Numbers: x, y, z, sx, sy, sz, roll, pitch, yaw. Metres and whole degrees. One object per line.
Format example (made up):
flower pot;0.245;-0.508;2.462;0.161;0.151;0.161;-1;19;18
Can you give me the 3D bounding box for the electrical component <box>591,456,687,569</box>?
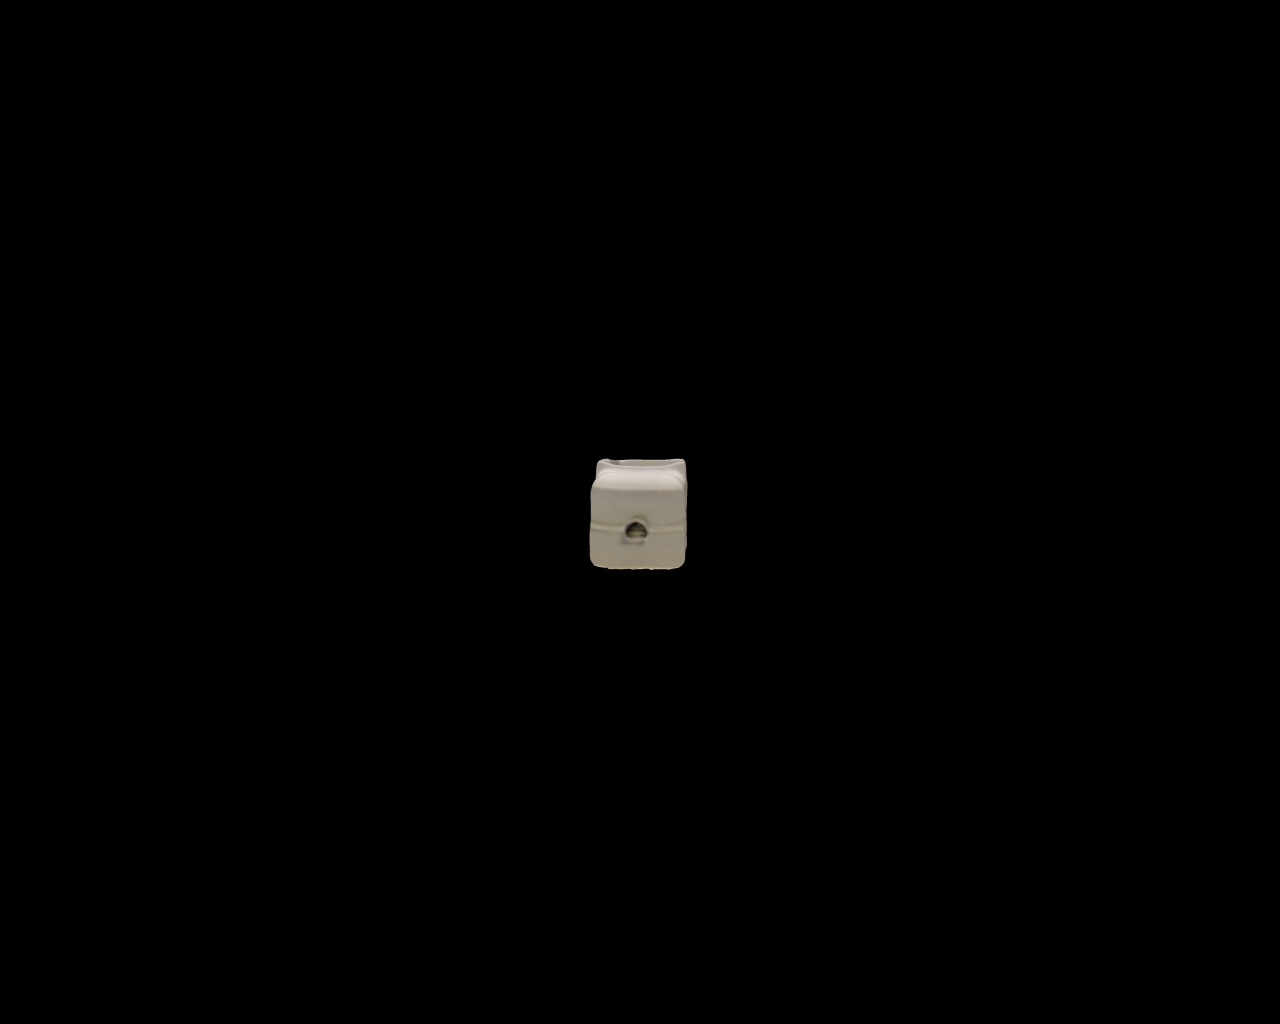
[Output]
electrical component;0.001;-0.003;0.650;0.054;0.059;0.095;0;7;4
